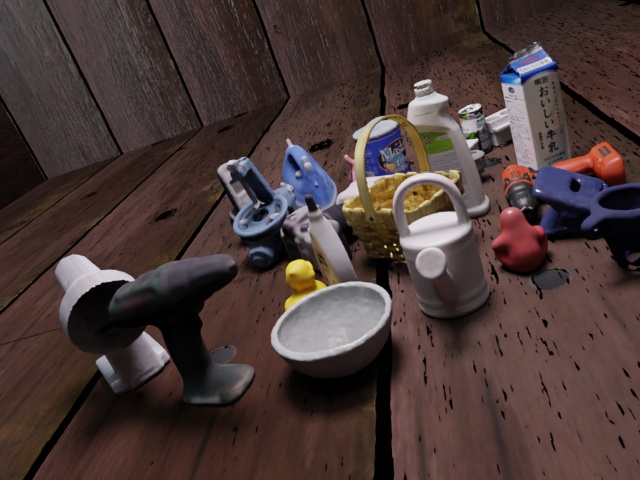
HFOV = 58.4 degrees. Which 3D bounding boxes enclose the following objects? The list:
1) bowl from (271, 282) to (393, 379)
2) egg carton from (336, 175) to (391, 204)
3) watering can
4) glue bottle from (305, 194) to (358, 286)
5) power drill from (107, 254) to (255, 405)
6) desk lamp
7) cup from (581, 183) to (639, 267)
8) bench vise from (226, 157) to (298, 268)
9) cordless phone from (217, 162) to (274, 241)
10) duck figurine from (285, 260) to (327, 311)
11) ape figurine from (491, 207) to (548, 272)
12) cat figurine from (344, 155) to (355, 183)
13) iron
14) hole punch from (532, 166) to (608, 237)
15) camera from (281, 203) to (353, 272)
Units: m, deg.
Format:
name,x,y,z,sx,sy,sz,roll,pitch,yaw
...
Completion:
name,x,y,z,sx,sy,sz,roll,pitch,yaw
bowl,0.024,0.130,0.757,0.167,0.075,0.167,-18,23,8
egg carton,0.108,-0.082,1.169,0.149,0.069,0.107,-2,29,38
watering can,0.160,0.004,0.768,0.101,0.194,0.172,-21,23,0
glue bottle,0.009,0.003,0.926,0.037,0.173,0.078,-29,24,-19
power drill,-0.172,0.120,0.773,0.229,0.209,0.076,-9,26,27
desk lamp,-0.326,0.128,0.880,0.118,0.214,0.202,-33,25,-26
cup,0.388,-0.008,0.730,0.118,0.095,0.091,-26,23,-12
bench vise,-0.122,-0.079,1.163,0.121,0.220,0.207,-17,23,10
cordless phone,-0.149,-0.100,1.279,0.093,0.185,0.148,-4,28,35
duck figurine,-0.028,0.075,0.909,0.077,0.086,0.104,-12,24,20
ape figurine,0.282,-0.006,0.818,0.077,0.092,0.076,-13,24,19
cat figurine,0.118,-0.200,1.362,0.128,0.118,0.067,-24,23,-8
iron,-0.031,-0.158,1.365,0.119,0.142,0.257,-24,23,-7
hole punch,0.382,-0.066,0.869,0.100,0.091,0.109,-5,28,33
camera,0.009,-0.020,1.073,0.137,0.101,0.142,-32,25,-24
